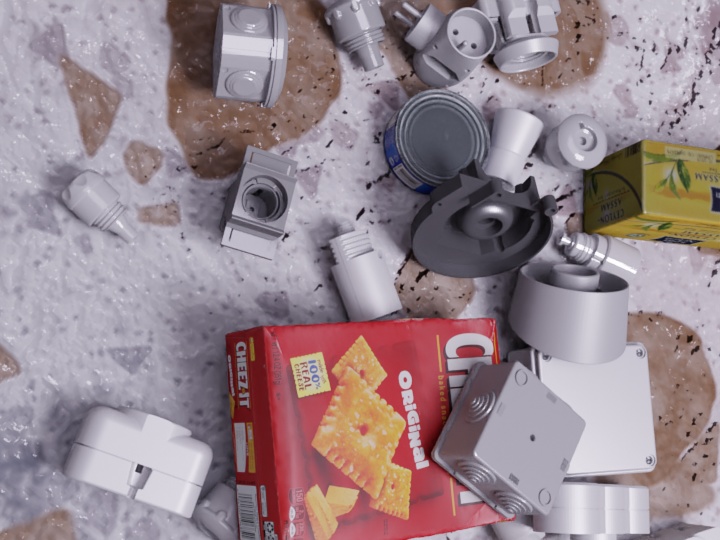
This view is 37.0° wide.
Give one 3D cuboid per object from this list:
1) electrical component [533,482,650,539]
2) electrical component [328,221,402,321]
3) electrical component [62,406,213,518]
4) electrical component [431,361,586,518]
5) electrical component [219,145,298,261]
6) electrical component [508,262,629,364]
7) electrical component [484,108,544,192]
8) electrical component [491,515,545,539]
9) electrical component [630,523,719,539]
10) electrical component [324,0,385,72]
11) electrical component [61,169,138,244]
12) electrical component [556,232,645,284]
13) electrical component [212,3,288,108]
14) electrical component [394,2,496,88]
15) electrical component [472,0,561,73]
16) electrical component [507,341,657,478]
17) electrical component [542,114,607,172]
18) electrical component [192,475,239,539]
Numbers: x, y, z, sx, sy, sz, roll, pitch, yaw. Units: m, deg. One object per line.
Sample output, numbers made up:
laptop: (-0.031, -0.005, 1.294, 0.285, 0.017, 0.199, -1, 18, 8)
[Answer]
electrical component: (0.187, 0.210, 0.865, 0.138, 0.052, 0.073, 16, 72, -48)
electrical component: (0.000, 0.000, 0.863, 0.043, 0.043, 0.081, -19, 88, -21)
electrical component: (-0.159, 0.136, 0.781, 0.095, 0.054, 0.059, 23, 75, -14)
electrical component: (0.114, 0.126, 0.804, 0.100, 0.048, 0.099, 41, 61, -21)
electrical component: (-0.081, -0.049, 0.832, 0.042, 0.064, 0.081, 18, 76, -17)
electrical component: (0.174, 0.031, 0.891, 0.099, 0.099, 0.064, 0, 106, -19)
electrical component: (0.127, -0.101, 0.925, 0.044, 0.044, 0.065, 24, 79, -14)
electrical component: (0.123, 0.193, 0.876, 0.043, 0.043, 0.062, -27, 89, -21)
electrical component: (0.264, 0.250, 0.909, 0.089, 0.056, 0.050, -11, 85, -20)
electrical component: (0.001, -0.197, 0.895, 0.048, 0.048, 0.062, -23, 96, -21)
electrical component: (-0.193, -0.045, 0.808, 0.061, 0.035, 0.035, 46, 70, -10)
electrical component: (0.208, -0.013, 0.939, 0.078, 0.040, 0.040, 23, 75, -13)
electrical component: (-0.087, -0.168, 0.841, 0.051, 0.080, 0.080, 3, 80, -14)
electrical component: (0.064, -0.195, 0.898, 0.079, 0.077, 0.043, 35, 72, -11)
electrical component: (0.140, -0.207, 0.938, 0.078, 0.058, 0.057, -9, 82, -20)
electrical component: (0.186, 0.117, 0.902, 0.109, 0.056, 0.108, 0, 81, -19)
electrical component: (0.180, -0.105, 0.932, 0.048, 0.062, 0.048, 3, 81, -19)
electrical component: (-0.092, 0.173, 0.804, 0.048, 0.048, 0.062, 45, 63, -8)
